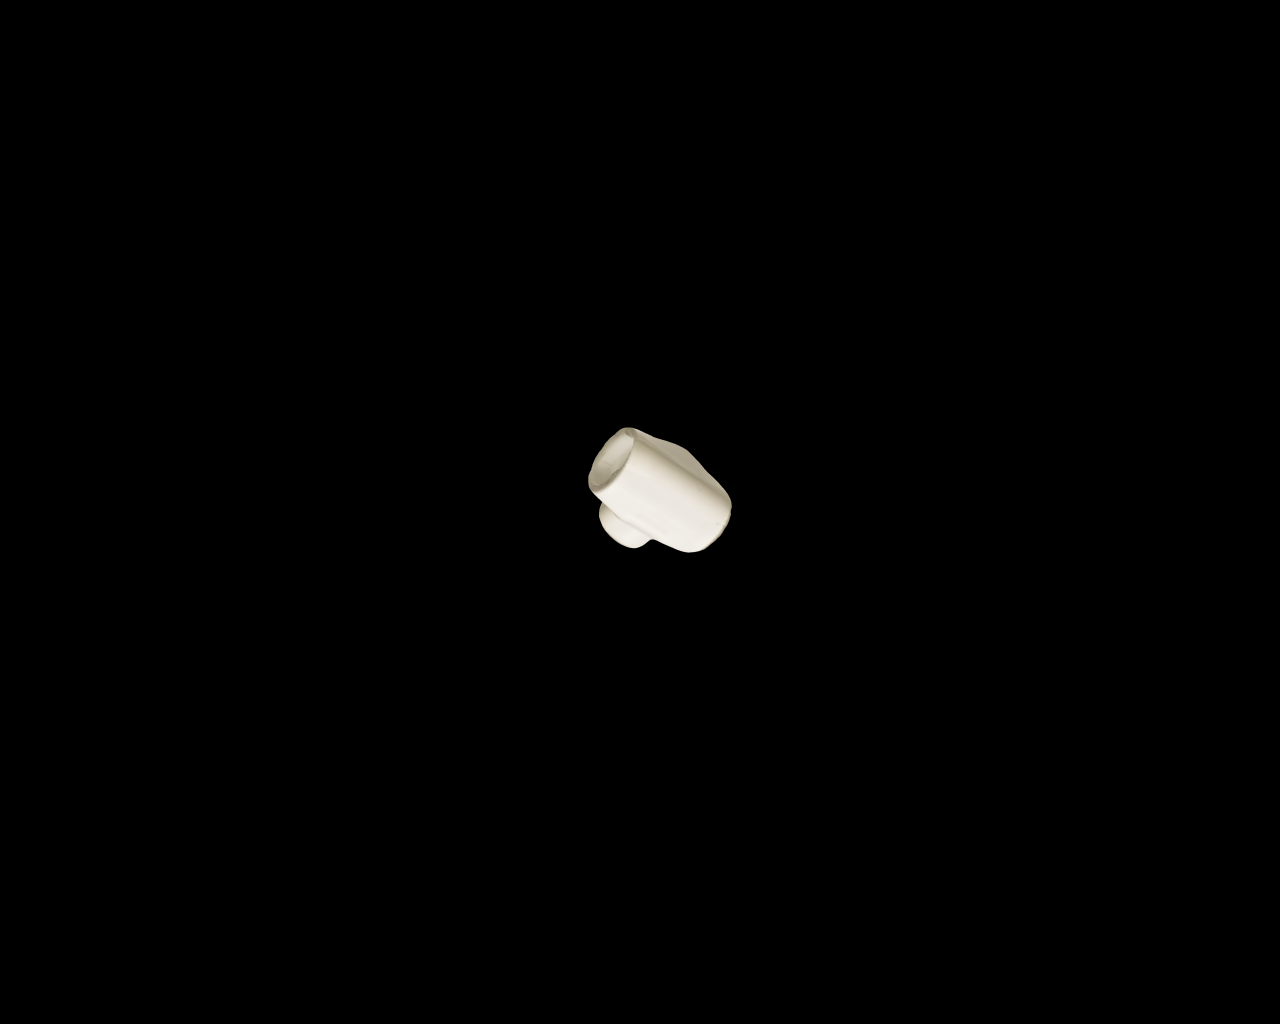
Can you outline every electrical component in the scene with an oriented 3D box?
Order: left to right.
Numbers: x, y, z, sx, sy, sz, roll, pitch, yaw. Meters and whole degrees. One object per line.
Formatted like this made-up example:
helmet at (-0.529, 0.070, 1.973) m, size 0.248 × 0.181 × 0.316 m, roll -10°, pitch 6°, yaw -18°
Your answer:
electrical component at (0.001, -0.003, 0.650) m, size 0.077 × 0.043 × 0.079 m, roll 32°, pitch -54°, yaw -27°
